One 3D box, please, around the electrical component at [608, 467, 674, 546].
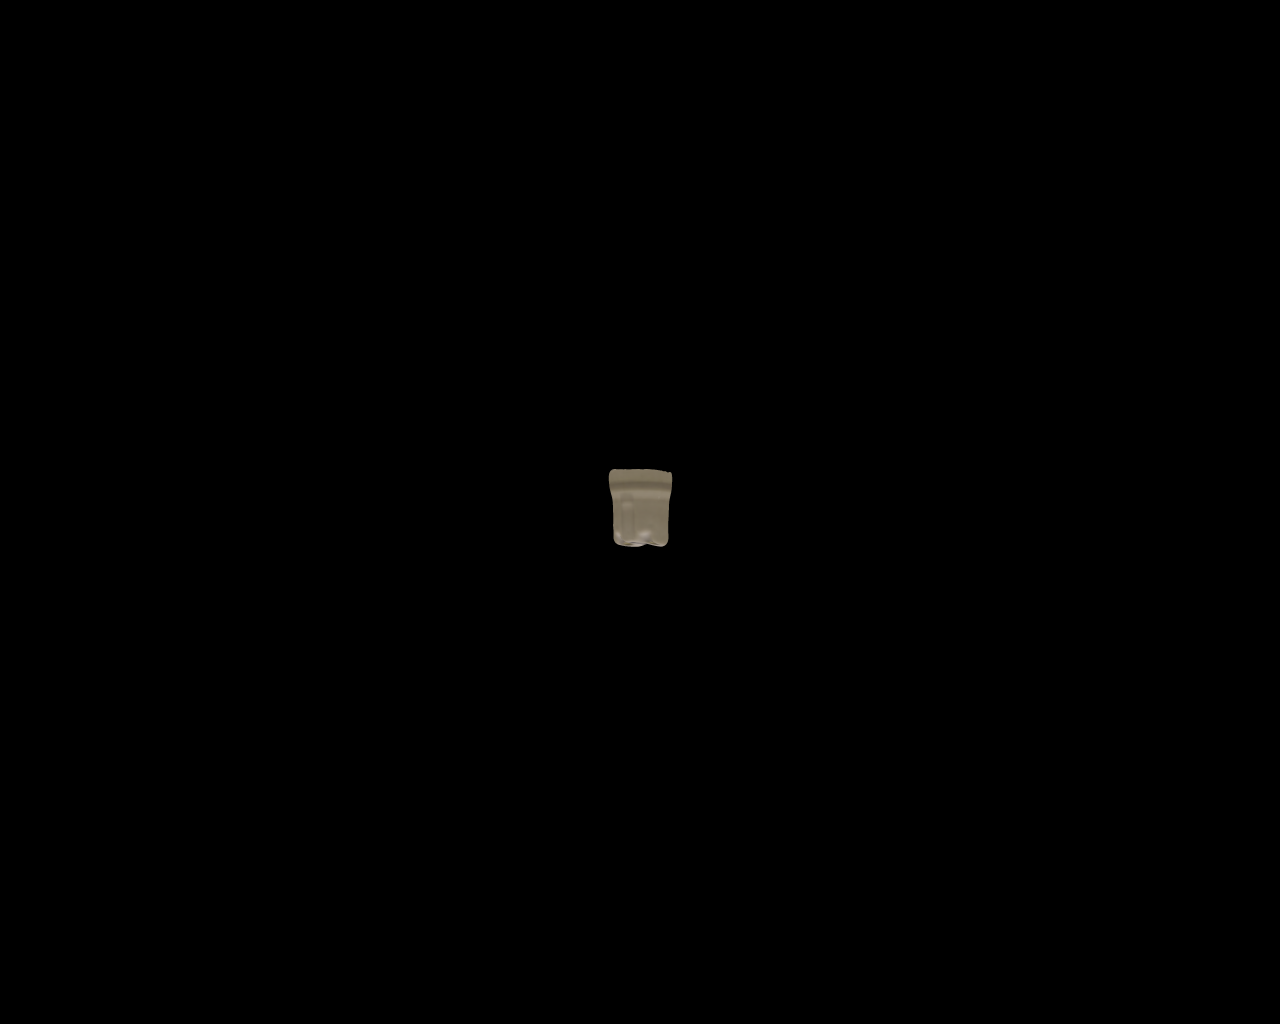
[{"bbox_3d":[0.001,-0.003,0.650,0.040,0.046,0.040,0,-3,0],"label":"electrical component"}]
